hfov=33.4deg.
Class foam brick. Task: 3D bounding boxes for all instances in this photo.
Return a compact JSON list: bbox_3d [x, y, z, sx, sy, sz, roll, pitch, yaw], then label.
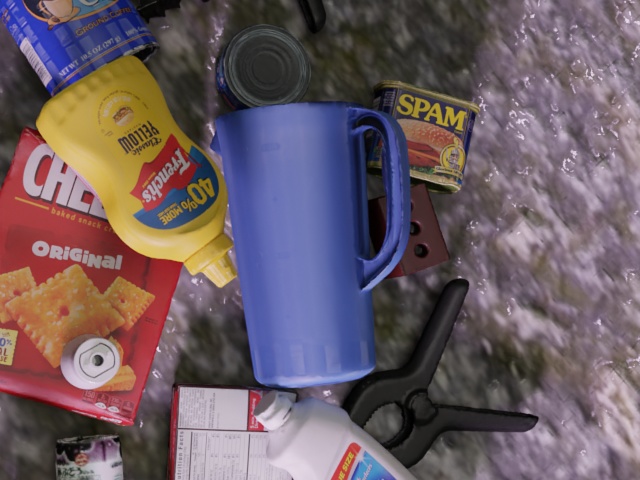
[{"bbox_3d":[0.079,-0.009,1.002,0.053,0.051,0.078,-19,90,-18],"label":"foam brick"}]

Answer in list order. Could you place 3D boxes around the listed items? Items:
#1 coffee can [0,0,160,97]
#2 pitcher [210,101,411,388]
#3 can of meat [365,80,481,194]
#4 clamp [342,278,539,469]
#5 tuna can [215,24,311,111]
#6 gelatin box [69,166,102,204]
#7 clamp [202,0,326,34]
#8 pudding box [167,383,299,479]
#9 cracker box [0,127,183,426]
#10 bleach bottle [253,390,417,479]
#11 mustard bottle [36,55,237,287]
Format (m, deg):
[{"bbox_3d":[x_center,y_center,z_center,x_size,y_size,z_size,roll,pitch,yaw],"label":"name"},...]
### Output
[{"bbox_3d":[-0.217,-0.197,0.906,0.102,0.103,0.140,-34,95,-17],"label":"coffee can"},{"bbox_3d":[-0.006,0.001,0.931,0.144,0.149,0.243,-6,89,-18],"label":"pitcher"},{"bbox_3d":[0.093,-0.096,1.014,0.102,0.057,0.084,14,83,-14],"label":"can of meat"},{"bbox_3d":[0.090,0.142,0.996,0.209,0.036,0.164,-23,95,-15],"label":"clamp"},{"bbox_3d":[-0.052,-0.155,0.987,0.086,0.034,0.086,2,84,-17],"label":"tuna can"},{"bbox_3d":[-0.172,-0.080,0.876,0.073,0.030,0.089,-41,91,-24],"label":"gelatin box"},{"bbox_3d":[-0.031,-0.277,1.003,0.120,0.039,0.171,24,78,-14],"label":"clamp"},{"bbox_3d":[-0.077,0.174,0.944,0.113,0.039,0.090,5,84,-14],"label":"pudding box"},{"bbox_3d":[-0.206,0.033,0.902,0.164,0.072,0.213,19,79,-15],"label":"cracker box"},{"bbox_3d":[0.031,0.229,0.934,0.102,0.068,0.250,-47,108,-10],"label":"bleach bottle"},{"bbox_3d":[-0.128,-0.044,0.834,0.096,0.058,0.191,-37,92,-31],"label":"mustard bottle"}]
